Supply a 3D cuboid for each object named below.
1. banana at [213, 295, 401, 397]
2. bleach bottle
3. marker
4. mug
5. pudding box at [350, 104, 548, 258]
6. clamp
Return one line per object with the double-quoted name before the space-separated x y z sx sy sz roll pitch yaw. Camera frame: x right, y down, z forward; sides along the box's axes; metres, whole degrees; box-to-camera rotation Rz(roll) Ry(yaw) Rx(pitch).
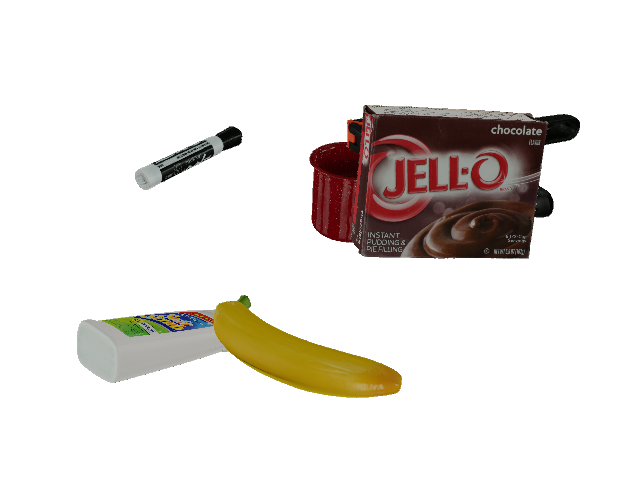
"banana" -0.027 0.083 0.842 0.069 0.037 0.198 -26 35 -34
"bleach bottle" -0.200 0.131 1.465 0.250 0.068 0.103 -9 23 -42
"marker" -0.114 -0.075 0.951 0.020 0.020 0.120 0 24 44
"mug" 0.044 -0.052 1.156 0.117 0.081 0.093 -7 31 -17
"pudding box" 0.079 -0.037 0.668 0.113 0.090 0.039 0 20 -12
"clamp" 0.128 -0.086 0.964 0.210 0.036 0.164 14 35 23
